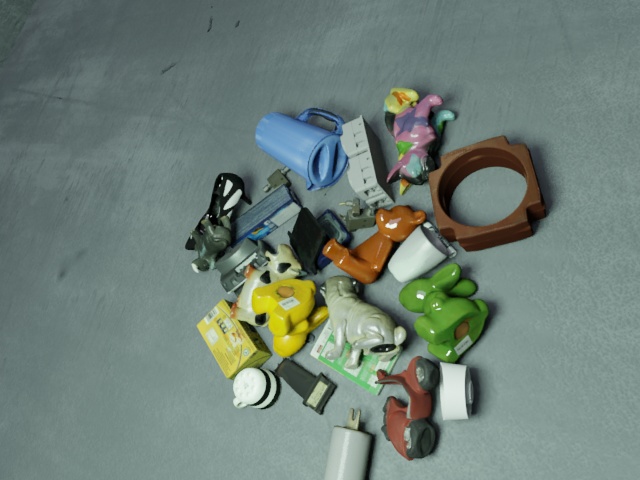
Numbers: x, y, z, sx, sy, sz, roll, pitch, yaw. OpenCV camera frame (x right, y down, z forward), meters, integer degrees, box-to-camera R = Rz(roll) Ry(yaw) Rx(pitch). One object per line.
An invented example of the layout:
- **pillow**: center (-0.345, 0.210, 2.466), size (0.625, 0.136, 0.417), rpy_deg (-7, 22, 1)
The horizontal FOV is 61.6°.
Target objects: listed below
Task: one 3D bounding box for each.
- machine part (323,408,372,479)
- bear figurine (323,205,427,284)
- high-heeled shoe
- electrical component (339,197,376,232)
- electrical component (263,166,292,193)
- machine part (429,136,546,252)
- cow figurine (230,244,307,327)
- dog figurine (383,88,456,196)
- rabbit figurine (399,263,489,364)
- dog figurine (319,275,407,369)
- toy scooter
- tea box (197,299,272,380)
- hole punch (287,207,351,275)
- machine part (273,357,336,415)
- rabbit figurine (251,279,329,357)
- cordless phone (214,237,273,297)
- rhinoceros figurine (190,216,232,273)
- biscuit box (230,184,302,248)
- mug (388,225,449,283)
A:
- **machine part**: center (0.046, 0.436, 0.991), size (0.079, 0.079, 0.243), rpy_deg (1, 68, 31)
- **bear figurine**: center (0.118, -0.008, 1.121), size (0.196, 0.132, 0.120), rpy_deg (-55, 22, 6)
- **high-heeled shoe**: center (-0.283, -0.068, 1.370), size (0.249, 0.145, 0.086), rpy_deg (-39, 54, 8)
- **electrical component**: center (0.082, -0.056, 1.187), size (0.078, 0.102, 0.045), rpy_deg (-10, 65, -1)
- **electrical component**: center (-0.104, -0.147, 1.377), size (0.094, 0.021, 0.063), rpy_deg (-44, 54, 5)
- **machine part**: center (0.327, -0.089, 1.061), size (0.202, 0.087, 0.201), rpy_deg (-17, 60, 24)
- **cow figurine**: center (-0.112, 0.100, 1.201), size (0.085, 0.127, 0.195), rpy_deg (-170, 103, -78)
- **dog figurine**: center (0.192, -0.214, 1.186), size (0.192, 0.108, 0.219), rpy_deg (23, 84, 35)
- **rabbit figurine**: center (0.221, 0.118, 1.015), size (0.159, 0.121, 0.170), rpy_deg (-48, 39, -1)
- **dog figurine**: center (0.084, 0.139, 1.066), size (0.172, 0.121, 0.190), rpy_deg (-15, 56, 18)
- **toy scooter**: center (0.151, 0.300, 0.990), size (0.135, 0.075, 0.183), rpy_deg (2, 82, 48)
- **tea box**: center (-0.198, 0.229, 1.233), size (0.098, 0.068, 0.170), rpy_deg (-44, 55, 6)
- **hole punch**: center (-0.003, -0.004, 1.225), size (0.142, 0.092, 0.115), rpy_deg (52, 130, 34)
- **machine part**: center (-0.035, 0.297, 1.125), size (0.139, 0.039, 0.084), rpy_deg (26, 92, 30)
- **rabbit figurine**: center (-0.064, 0.167, 1.144), size (0.122, 0.173, 0.162), rpy_deg (26, 39, 35)
- **cordless phone**: center (-0.153, 0.099, 1.272), size (0.146, 0.088, 0.184), rpy_deg (-38, 66, 8)
- **rhinoceros figurine**: center (-0.266, 0.016, 1.325), size (0.190, 0.073, 0.112), rpy_deg (-42, 69, 50)
- **biscuit box**: center (-0.144, -0.051, 1.334), size (0.203, 0.059, 0.063), rpy_deg (-35, 57, 12)
- **mug**: center (0.192, 0.033, 1.071), size (0.107, 0.109, 0.081), rpy_deg (-43, 76, 20)
